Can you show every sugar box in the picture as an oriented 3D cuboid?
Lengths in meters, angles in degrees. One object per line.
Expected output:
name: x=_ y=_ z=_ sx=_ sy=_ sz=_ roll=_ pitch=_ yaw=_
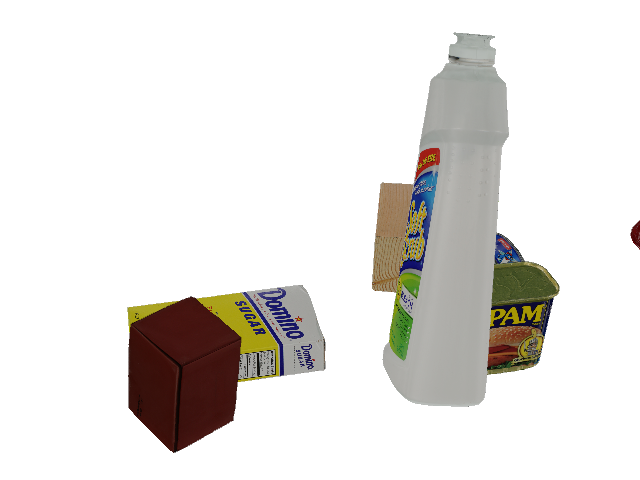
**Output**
sugar box: x=-0.090 y=0.092 z=1.012 sx=0.176 sy=0.048 sz=0.093 roll=-10 pitch=35 yaw=-10

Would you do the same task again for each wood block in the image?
wood block: x=0.129 y=-0.007 z=1.609 sx=0.091 sy=0.090 sz=0.206 roll=4 pitch=25 yaw=3

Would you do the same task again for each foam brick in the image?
foam brick: x=-0.089 y=0.086 z=0.692 sx=0.051 sy=0.078 sz=0.053 roll=-25 pitch=48 yaw=-37

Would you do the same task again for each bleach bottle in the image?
bleach bottle: x=0.092 y=-0.017 z=0.746 sx=0.068 sy=0.251 sz=0.102 roll=3 pitch=13 yaw=-7

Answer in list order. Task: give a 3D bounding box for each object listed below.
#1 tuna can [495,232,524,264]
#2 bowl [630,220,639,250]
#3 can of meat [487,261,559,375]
tuna can: x=0.197 y=0.036 z=1.209 sx=0.033 sy=0.086 sz=0.086 roll=-24 pitch=9 yaw=-21
bowl: x=0.406 y=0.019 z=1.115 sx=0.162 sy=0.055 sz=0.162 roll=-3 pitch=23 yaw=1
can of meat: x=0.154 y=0.071 z=0.953 sx=0.102 sy=0.084 sz=0.057 roll=-5 pitch=32 yaw=-16
